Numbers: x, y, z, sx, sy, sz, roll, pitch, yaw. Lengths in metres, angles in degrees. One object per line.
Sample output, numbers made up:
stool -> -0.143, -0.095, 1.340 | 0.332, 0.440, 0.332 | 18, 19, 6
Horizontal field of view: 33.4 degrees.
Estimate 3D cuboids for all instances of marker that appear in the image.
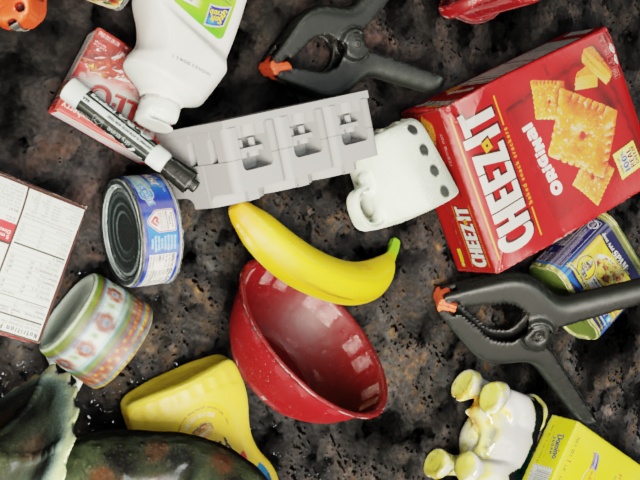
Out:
marker -> -0.139, -0.075, 0.788 | 0.121, 0.020, 0.020 | 38, 73, -1

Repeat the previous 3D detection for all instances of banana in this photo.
banana -> 0.001, 0.018, 0.892 | 0.197, 0.037, 0.069 | 15, 53, -45

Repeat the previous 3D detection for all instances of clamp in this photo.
clamp -> 0.032, -0.161, 0.925 | 0.171, 0.039, 0.120 | -29, 100, -18
clamp -> 0.203, 0.091, 1.002 | 0.210, 0.036, 0.165 | 10, 114, -8

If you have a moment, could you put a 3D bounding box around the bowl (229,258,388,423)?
bowl -> -0.020, 0.092, 0.864 | 0.162, 0.162, 0.055 | 37, 113, -24

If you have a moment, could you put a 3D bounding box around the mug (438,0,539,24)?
mug -> 0.154, -0.241, 0.964 | 0.117, 0.082, 0.093 | -43, 110, -21

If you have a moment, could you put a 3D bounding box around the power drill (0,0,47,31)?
power drill -> -0.279, -0.209, 0.705 | 0.187, 0.057, 0.184 | 1, 101, -1

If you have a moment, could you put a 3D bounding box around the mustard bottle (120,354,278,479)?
mustard bottle -> -0.084, 0.196, 0.861 | 0.096, 0.058, 0.191 | -24, 103, -22

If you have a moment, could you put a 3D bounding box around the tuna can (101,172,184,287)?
tuna can -> -0.136, -0.007, 0.810 | 0.033, 0.086, 0.086 | -8, 95, -31

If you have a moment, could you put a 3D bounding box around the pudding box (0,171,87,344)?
pudding box -> -0.232, 0.011, 0.779 | 0.089, 0.039, 0.113 | 25, 82, -40

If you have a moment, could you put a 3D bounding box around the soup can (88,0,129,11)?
soup can -> -0.189, -0.216, 0.787 | 0.102, 0.069, 0.068 | 12, 86, -28

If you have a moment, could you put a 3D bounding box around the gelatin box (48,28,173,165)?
gelatin box -> -0.154, -0.110, 0.830 | 0.089, 0.030, 0.073 | 30, 78, -25

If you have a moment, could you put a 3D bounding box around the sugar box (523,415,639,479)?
sugar box -> 0.283, 0.257, 1.070 | 0.176, 0.048, 0.093 | 34, 76, -24

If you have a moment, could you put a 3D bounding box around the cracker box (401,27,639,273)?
cracker box -> 0.201, -0.086, 1.000 | 0.213, 0.072, 0.164 | -28, 104, -24

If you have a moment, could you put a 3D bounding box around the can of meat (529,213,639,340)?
can of meat -> 0.263, 0.035, 1.046 | 0.083, 0.058, 0.102 | -43, 110, -19

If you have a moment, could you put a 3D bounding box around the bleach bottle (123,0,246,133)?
bleach bottle -> -0.102, -0.205, 0.816 | 0.102, 0.068, 0.251 | 21, 74, -29
